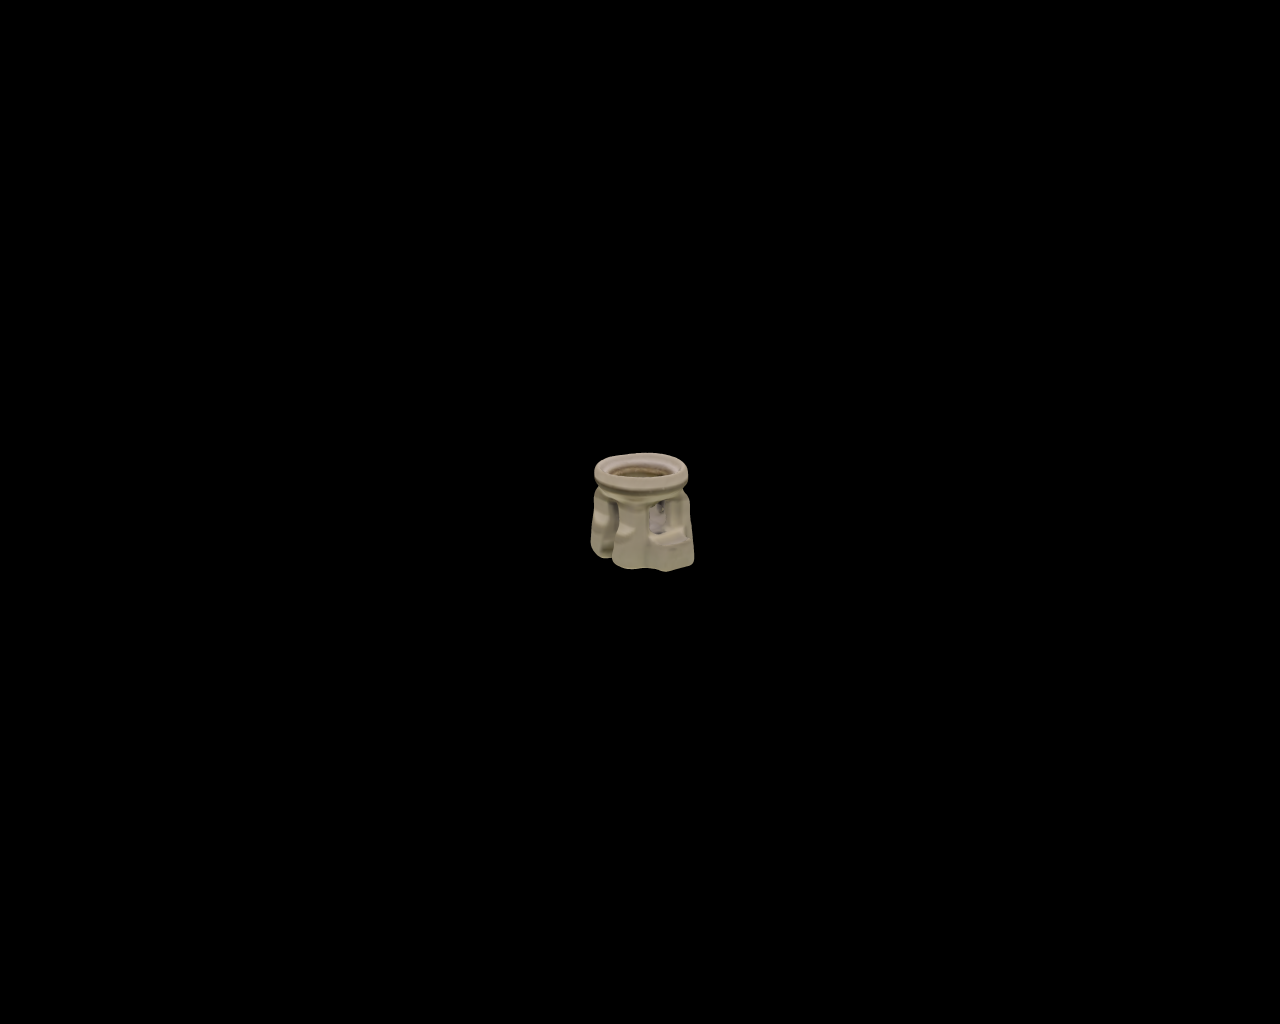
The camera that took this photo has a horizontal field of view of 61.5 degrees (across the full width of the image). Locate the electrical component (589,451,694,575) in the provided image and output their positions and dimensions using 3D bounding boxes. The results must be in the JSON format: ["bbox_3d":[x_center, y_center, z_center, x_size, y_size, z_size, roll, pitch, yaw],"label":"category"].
[{"bbox_3d":[0.001,-0.003,0.650,0.058,0.056,0.078,-14,24,-33],"label":"electrical component"}]
